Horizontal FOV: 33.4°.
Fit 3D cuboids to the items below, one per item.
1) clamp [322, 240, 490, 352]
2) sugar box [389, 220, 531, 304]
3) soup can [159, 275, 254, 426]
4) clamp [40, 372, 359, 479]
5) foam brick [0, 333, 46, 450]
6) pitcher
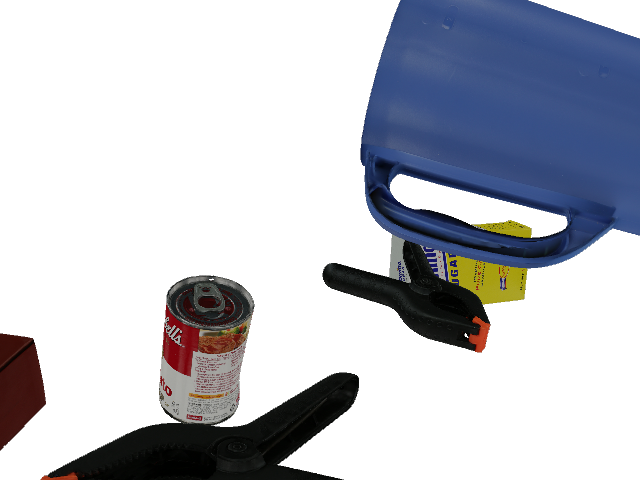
[{"bbox_3d":[0.100,0.048,1.015,0.172,0.039,0.120,30,43,32],"label":"clamp"},{"bbox_3d":[0.164,0.030,1.247,0.175,0.093,0.048,-6,16,-32],"label":"sugar box"},{"bbox_3d":[-0.092,0.088,0.848,0.068,0.102,0.068,7,32,-5],"label":"soup can"},{"bbox_3d":[-0.043,0.121,0.577,0.209,0.036,0.165,-1,20,-13],"label":"clamp"},{"bbox_3d":[-0.222,0.100,0.683,0.053,0.051,0.078,6,29,22],"label":"foam brick"},{"bbox_3d":[0.150,-0.066,0.663,0.243,0.149,0.144,18,29,9],"label":"pitcher"}]
